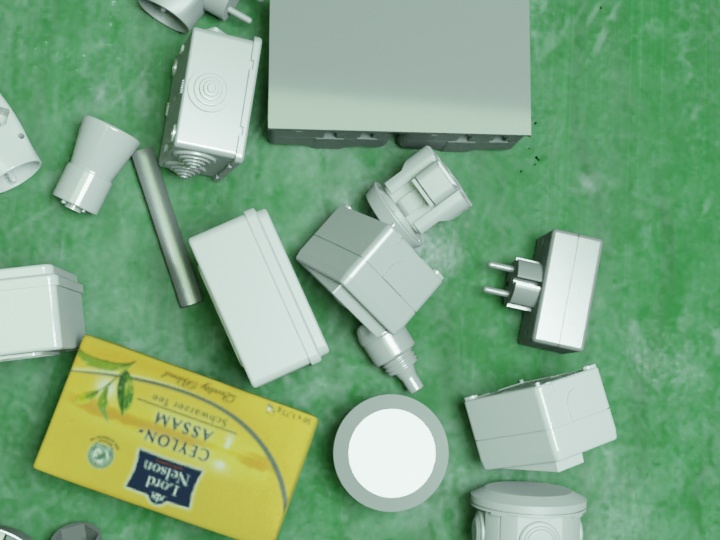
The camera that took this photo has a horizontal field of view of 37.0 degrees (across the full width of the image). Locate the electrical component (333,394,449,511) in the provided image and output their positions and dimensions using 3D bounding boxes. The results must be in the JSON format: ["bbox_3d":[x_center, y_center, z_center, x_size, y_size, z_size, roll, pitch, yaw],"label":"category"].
[{"bbox_3d":[0.020,0.128,0.762,0.080,0.051,0.080,1,83,-5],"label":"electrical component"}]

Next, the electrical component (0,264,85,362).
[{"bbox_3d":[-0.246,0.033,0.719,0.109,0.109,0.056,-6,86,-6],"label":"electrical component"}]

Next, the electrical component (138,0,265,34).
[{"bbox_3d":[-0.110,-0.210,0.793,0.079,0.043,0.077,29,82,-1],"label":"electrical component"}]

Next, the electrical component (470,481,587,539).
[{"bbox_3d":[0.117,0.178,0.752,0.080,0.080,0.051,2,89,-5],"label":"electrical component"}]

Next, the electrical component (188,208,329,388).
[{"bbox_3d":[-0.068,0.022,0.737,0.056,0.108,0.108,-24,86,-5],"label":"electrical component"}]

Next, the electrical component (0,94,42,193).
[{"bbox_3d":[-0.280,-0.088,0.759,0.079,0.043,0.077,-33,87,-21],"label":"electrical component"}]

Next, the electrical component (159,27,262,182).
[{"bbox_3d":[-0.108,-0.115,0.755,0.048,0.100,0.099,10,82,-17],"label":"electrical component"}]

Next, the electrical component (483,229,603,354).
[{"bbox_3d":[0.128,0.013,0.787,0.076,0.047,0.083,12,82,-4],"label":"electrical component"}]

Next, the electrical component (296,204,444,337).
[{"bbox_3d":[0.000,0.000,0.757,0.061,0.096,0.061,-49,119,-8],"label":"electrical component"}]

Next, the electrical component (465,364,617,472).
[{"bbox_3d":[0.123,0.108,0.756,0.062,0.096,0.061,-12,84,-36],"label":"electrical component"}]

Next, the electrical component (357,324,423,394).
[{"bbox_3d":[0.025,0.061,0.779,0.035,0.035,0.061,-32,90,-8],"label":"electrical component"}]

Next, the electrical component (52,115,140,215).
[{"bbox_3d":[-0.192,-0.072,0.771,0.044,0.044,0.065,26,86,-2],"label":"electrical component"}]

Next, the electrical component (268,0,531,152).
[{"bbox_3d":[0.026,-0.146,0.789,0.186,0.060,0.105,1,83,-5],"label":"electrical component"}]

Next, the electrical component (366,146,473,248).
[{"bbox_3d":[0.042,-0.051,0.776,0.057,0.078,0.058,-36,89,10],"label":"electrical component"}]

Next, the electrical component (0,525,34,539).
[{"bbox_3d":[-0.256,0.219,0.719,0.099,0.064,0.099,1,84,-5],"label":"electrical component"}]
